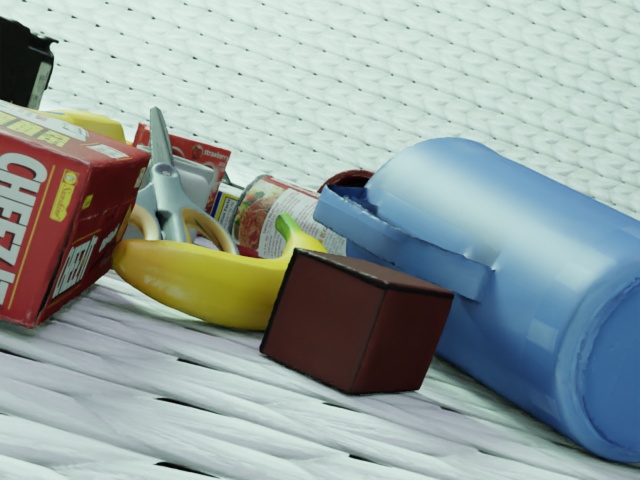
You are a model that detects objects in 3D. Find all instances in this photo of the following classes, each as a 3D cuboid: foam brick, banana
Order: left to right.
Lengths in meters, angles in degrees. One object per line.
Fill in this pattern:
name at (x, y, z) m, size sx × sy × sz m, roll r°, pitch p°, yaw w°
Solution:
banana at (-0.034, 0.020, 0.551) m, size 0.070 × 0.037 × 0.197 m, roll 30°, pitch 13°, yaw 16°
foam brick at (0.018, 0.038, 0.497) m, size 0.053 × 0.051 × 0.078 m, roll 20°, pitch 4°, yaw 30°

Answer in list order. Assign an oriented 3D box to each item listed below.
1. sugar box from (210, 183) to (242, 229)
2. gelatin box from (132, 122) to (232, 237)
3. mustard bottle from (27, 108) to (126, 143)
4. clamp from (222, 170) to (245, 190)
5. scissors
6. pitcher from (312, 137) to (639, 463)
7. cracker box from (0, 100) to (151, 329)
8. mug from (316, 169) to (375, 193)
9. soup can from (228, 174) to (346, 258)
sugar box at (-0.031, -0.007, 0.882) m, size 0.176 × 0.048 × 0.093 m, roll 17°, pitch 3°, yaw 17°
gelatin box at (-0.112, -0.044, 0.810) m, size 0.030 × 0.073 × 0.089 m, roll 22°, pitch 5°, yaw 29°
mustard bottle at (-0.182, -0.049, 0.616) m, size 0.096 × 0.058 × 0.191 m, roll -5°, pitch 4°, yaw 6°
clamp at (-0.110, -0.041, 1.003) m, size 0.120 × 0.039 × 0.172 m, roll -8°, pitch 22°, yaw -31°
scissors at (-0.108, -0.033, 0.631) m, size 0.096 × 0.016 × 0.202 m, roll 3°, pitch 34°, yaw -32°
pitcher at (0.107, 0.024, 0.594) m, size 0.149 × 0.145 × 0.243 m, roll -27°, pitch 22°, yaw -12°
cracker box at (-0.190, -0.038, 0.437) m, size 0.213 × 0.072 × 0.164 m, roll 20°, pitch 5°, yaw -3°
mug at (0.032, -0.017, 1.085) m, size 0.117 × 0.093 × 0.081 m, roll -17°, pitch -9°, yaw 11°
soup can at (-0.005, 0.001, 0.748) m, size 0.102 × 0.068 × 0.068 m, roll 21°, pitch 5°, yaw 21°
